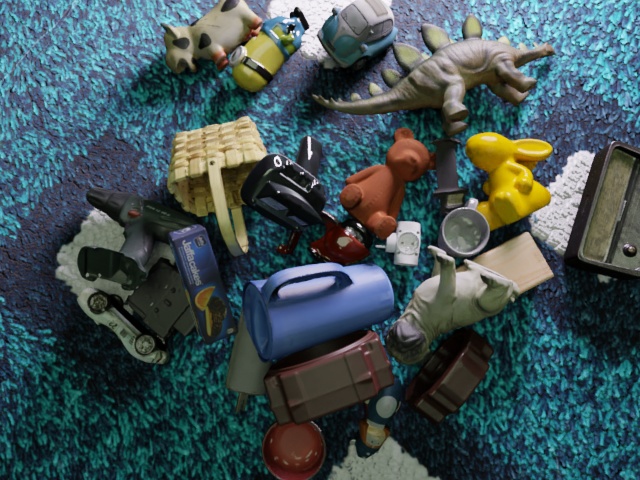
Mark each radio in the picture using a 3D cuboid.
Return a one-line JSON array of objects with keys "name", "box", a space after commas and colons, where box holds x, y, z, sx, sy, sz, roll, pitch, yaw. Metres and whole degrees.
[{"name": "radio", "box": [0.539, -0.047, 0.961, 0.131, 0.073, 0.229, 19, 85, 5]}]

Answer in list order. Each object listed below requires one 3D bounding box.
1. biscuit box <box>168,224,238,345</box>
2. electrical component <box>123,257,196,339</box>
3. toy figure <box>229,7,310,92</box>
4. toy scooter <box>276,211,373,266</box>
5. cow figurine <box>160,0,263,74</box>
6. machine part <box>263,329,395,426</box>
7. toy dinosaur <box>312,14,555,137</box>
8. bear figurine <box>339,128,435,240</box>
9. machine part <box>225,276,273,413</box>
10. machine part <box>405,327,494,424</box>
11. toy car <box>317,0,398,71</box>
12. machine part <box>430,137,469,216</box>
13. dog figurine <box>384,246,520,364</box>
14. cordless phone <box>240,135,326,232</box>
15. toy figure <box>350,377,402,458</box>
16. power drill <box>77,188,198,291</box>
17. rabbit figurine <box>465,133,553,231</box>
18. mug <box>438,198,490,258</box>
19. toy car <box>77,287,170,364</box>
[{"name": "biscuit box", "box": [-0.203, 0.076, 0.928, 0.063, 0.059, 0.202, -21, 108, -21]}, {"name": "electrical component", "box": [-0.275, 0.114, 0.994, 0.134, 0.058, 0.115, 37, 88, 7]}, {"name": "toy figure", "box": [-0.095, -0.364, 1.033, 0.180, 0.082, 0.089, -40, 81, -5]}, {"name": "toy scooter", "box": [-0.002, -0.003, 0.985, 0.184, 0.075, 0.135, 39, 86, 10]}, {"name": "cow figurine", "box": [-0.219, -0.396, 1.042, 0.195, 0.085, 0.127, -40, 89, 0]}, {"name": "machine part", "box": [0.014, 0.220, 0.890, 0.201, 0.201, 0.087, -20, 88, 1]}, {"name": "toy dinosaur", "box": [0.227, -0.297, 1.000, 0.471, 0.105, 0.198, -22, 75, -9]}, {"name": "bear figurine", "box": [0.132, -0.107, 0.967, 0.196, 0.132, 0.120, -45, 96, 3]}, {"name": "machine part", "box": [-0.116, 0.186, 0.966, 0.079, 0.079, 0.243, 11, 83, 4]}, {"name": "machine part", "box": [0.217, 0.225, 0.900, 0.056, 0.179, 0.179, 38, 86, 4]}, {"name": "toy car", "box": [0.084, -0.394, 0.998, 0.162, 0.103, 0.109, -29, 81, -26]}, {"name": "machine part", "box": [0.237, -0.118, 0.983, 0.084, 0.039, 0.138, -14, 98, -37]}, {"name": "dog figurine", "box": [0.211, 0.126, 0.864, 0.172, 0.121, 0.190, 22, 98, 10]}, {"name": "cordless phone", "box": [-0.048, -0.120, 0.921, 0.089, 0.146, 0.184, -14, 56, 42]}, {"name": "toy figure", "box": [0.100, 0.313, 0.949, 0.064, 0.057, 0.154, 17, 85, 16]}, {"name": "power drill", "box": [-0.346, -0.008, 0.956, 0.232, 0.207, 0.085, 17, 118, -2]}, {"name": "rabbit figurine", "box": [0.335, -0.122, 0.960, 0.162, 0.122, 0.173, -29, 82, -6]}, {"name": "mug", "box": [0.249, -0.017, 0.957, 0.081, 0.107, 0.109, 14, 78, 3]}, {"name": "toy car", "box": [-0.356, 0.159, 0.984, 0.202, 0.073, 0.056, 40, 83, 7]}]
